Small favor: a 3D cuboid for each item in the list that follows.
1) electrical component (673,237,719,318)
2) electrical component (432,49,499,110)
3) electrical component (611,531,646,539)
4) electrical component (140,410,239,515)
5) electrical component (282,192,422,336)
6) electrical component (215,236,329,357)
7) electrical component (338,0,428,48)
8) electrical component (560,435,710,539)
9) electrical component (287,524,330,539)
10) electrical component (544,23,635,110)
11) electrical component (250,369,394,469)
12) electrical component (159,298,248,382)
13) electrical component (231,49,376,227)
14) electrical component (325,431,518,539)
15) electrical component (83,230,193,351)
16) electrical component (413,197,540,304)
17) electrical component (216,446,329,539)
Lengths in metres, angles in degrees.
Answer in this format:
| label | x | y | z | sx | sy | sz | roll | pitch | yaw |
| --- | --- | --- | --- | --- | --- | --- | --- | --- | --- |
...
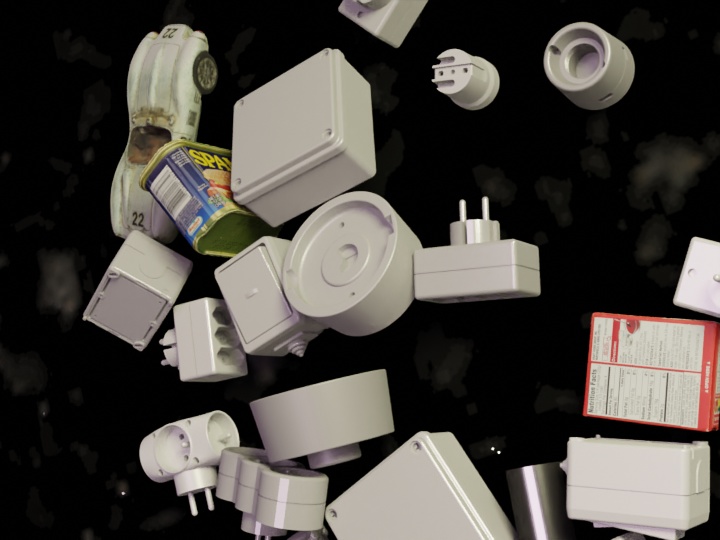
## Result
| label | x | y | z | sx | sy | sz | roll | pitch | yaw |
| --- | --- | --- | --- | --- | --- | --- | --- | --- | --- |
| electrical component | 0.246 | 0.011 | 0.690 | 0.083 | 0.076 | 0.047 | 18 | 94 | 31 |
| electrical component | 0.080 | -0.147 | 0.825 | 0.040 | 0.046 | 0.040 | -3 | 84 | 30 |
| electrical component | 0.200 | 0.211 | 0.712 | 0.076 | 0.047 | 0.083 | -35 | 68 | 23 |
| electrical component | -0.143 | 0.169 | 0.923 | 0.077 | 0.044 | 0.079 | -22 | 74 | 27 |
| electrical component | 0.000 | 0.000 | 0.842 | 0.108 | 0.060 | 0.108 | -20 | 52 | 29 |
| electrical component | -0.071 | 0.028 | 0.886 | 0.062 | 0.061 | 0.096 | -33 | 69 | 24 |
| electrical component | 0.014 | -0.224 | 0.855 | 0.047 | 0.077 | 0.065 | 40 | 105 | 28 |
| electrical component | 0.181 | 0.144 | 0.722 | 0.096 | 0.062 | 0.061 | -1 | 84 | 31 |
| electrical component | -0.034 | 0.236 | 0.852 | 0.048 | 0.048 | 0.062 | -44 | 72 | 20 |
| electrical component | 0.164 | -0.147 | 0.774 | 0.055 | 0.047 | 0.055 | -4 | 83 | 31 |
| electrical component | -0.025 | 0.118 | 0.825 | 0.108 | 0.108 | 0.060 | -18 | 81 | 28 |
| electrical component | -0.144 | 0.065 | 0.934 | 0.077 | 0.047 | 0.065 | -15 | 77 | 30 |
| electrical component | -0.047 | -0.107 | 0.870 | 0.109 | 0.056 | 0.108 | -25 | 47 | 26 |
| electrical component | 0.046 | 0.193 | 0.800 | 0.109 | 0.056 | 0.108 | -42 | 65 | 20 |
| electrical component | -0.196 | 0.019 | 0.945 | 0.062 | 0.061 | 0.096 | 30 | 134 | -10 |
| electrical component | 0.087 | -0.017 | 0.805 | 0.083 | 0.047 | 0.075 | -6 | 82 | 30 |
| electrical component | -0.073 | 0.188 | 0.848 | 0.138 | 0.052 | 0.073 | 3 | 85 | 63 |
